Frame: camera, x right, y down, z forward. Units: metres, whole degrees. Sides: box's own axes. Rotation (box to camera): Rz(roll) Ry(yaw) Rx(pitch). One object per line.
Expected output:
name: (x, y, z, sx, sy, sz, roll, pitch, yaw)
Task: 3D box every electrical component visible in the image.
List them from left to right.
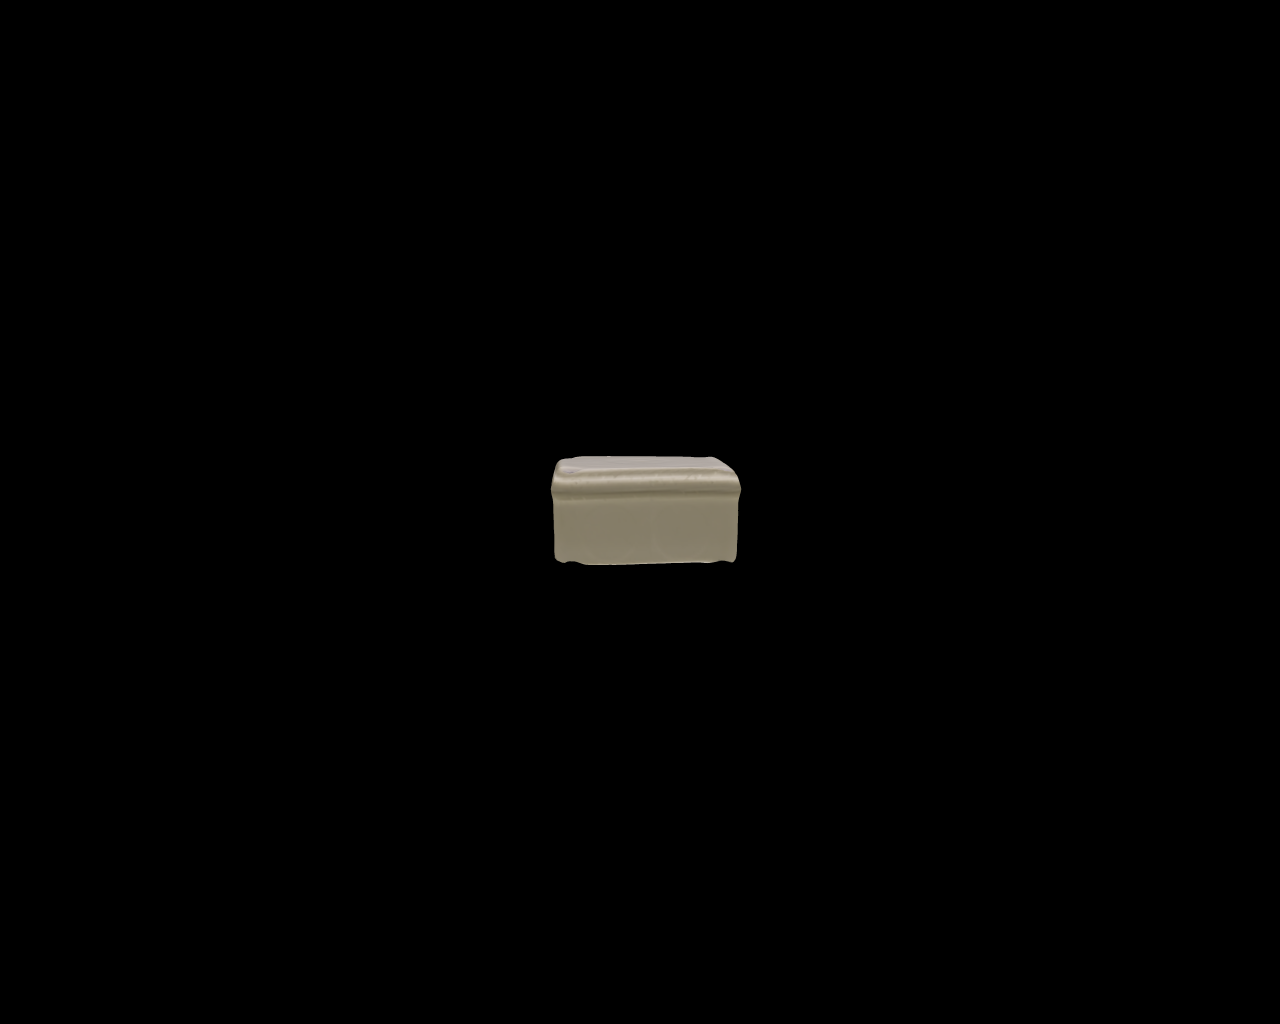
electrical component: (0.001, -0.003, 0.650, 0.109, 0.056, 0.109, 0, 7, -4)
